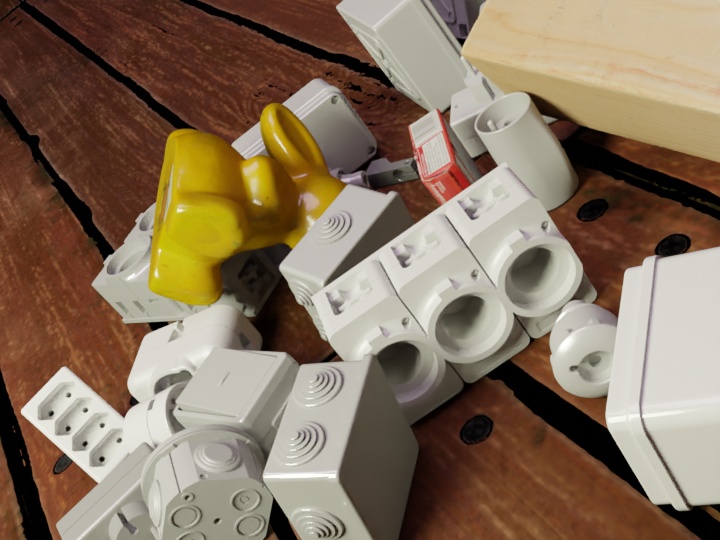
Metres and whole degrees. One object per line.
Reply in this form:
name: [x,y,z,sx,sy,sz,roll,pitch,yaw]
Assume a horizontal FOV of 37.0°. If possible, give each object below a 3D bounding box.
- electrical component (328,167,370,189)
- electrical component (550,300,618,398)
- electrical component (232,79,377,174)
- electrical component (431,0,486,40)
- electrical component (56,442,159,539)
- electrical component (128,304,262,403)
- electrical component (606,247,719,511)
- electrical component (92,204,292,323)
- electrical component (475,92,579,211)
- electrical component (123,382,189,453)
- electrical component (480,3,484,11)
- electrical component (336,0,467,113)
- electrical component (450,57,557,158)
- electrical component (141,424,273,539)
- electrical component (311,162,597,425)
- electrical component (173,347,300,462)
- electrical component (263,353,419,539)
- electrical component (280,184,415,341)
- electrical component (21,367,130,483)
electrical component: [-0.023,-0.068,0.920,0.062,0.048,0.048,-16,36,21]
electrical component: [0.130,0.039,0.616,0.048,0.048,0.062,-30,24,13]
electrical component: [-0.050,-0.108,0.969,0.113,0.078,0.057,-38,28,0]
electrical component: [0.086,-0.278,1.016,0.056,0.108,0.109,-23,24,-23]
electrical component: [-0.152,0.173,0.727,0.083,0.047,0.076,-43,31,-9]
electrical component: [-0.128,0.075,0.827,0.095,0.053,0.059,-22,34,25]
electrical component: [0.165,0.052,0.528,0.057,0.078,0.113,-13,39,31]
electrical component: [-0.147,-0.015,0.961,0.186,0.060,0.105,-5,44,43]
electrical component: [0.115,-0.091,0.773,0.043,0.077,0.079,-34,31,8]
electrical component: [-0.139,0.115,0.786,0.047,0.055,0.055,-24,33,29]
electrical component: [0.134,-0.191,0.908,0.050,0.055,0.089,-21,35,27]
electrical component: [0.043,-0.205,0.972,0.056,0.108,0.108,-41,30,1]
electrical component: [0.108,-0.144,0.853,0.083,0.075,0.047,-23,34,24]
electrical component: [-0.095,0.142,0.680,0.080,0.080,0.051,-36,36,3]
electrical component: [0.060,0.019,0.671,0.150,0.089,0.061,-35,31,5]
electrical component: [-0.073,0.092,0.739,0.096,0.061,0.061,-2,46,45]
electrical component: [-0.009,0.109,0.615,0.048,0.099,0.099,-6,41,23]
electrical component: [0.000,0.000,0.752,0.048,0.099,0.099,19,62,41]
electrical component: [-0.211,0.125,0.837,0.047,0.083,0.075,-48,-6,-16]
